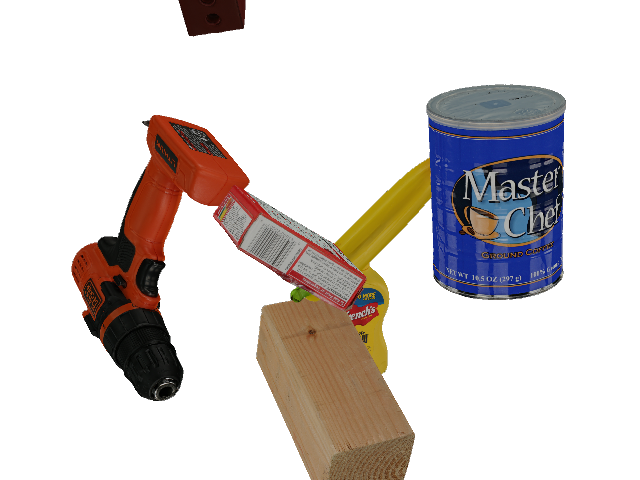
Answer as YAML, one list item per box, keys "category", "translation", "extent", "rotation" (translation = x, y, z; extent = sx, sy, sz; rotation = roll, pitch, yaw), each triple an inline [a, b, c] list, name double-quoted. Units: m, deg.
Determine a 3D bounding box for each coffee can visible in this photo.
- category: "coffee can"
  translation: [0.135, -0.039, 0.820]
  extent: [0.103, 0.140, 0.103]
  rotation: [-4, 22, 1]

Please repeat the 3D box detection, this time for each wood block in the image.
- category: "wood block"
  translation: [0.011, 0.161, 1.118]
  extent: [0.090, 0.090, 0.206]
  rotation: [-10, 44, -20]

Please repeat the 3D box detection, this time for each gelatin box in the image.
- category: "gelatin box"
  translation: [-0.020, 0.005, 0.692]
  extent: [0.089, 0.030, 0.073]
  rotation: [32, 5, -24]

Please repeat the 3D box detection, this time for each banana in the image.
- category: "banana"
  translation: [0.048, -0.005, 0.999]
  extent: [0.197, 0.037, 0.070]
  rotation: [-45, 4, -8]

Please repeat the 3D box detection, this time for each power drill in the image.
- category: "power drill"
  translation: [-0.128, 0.010, 0.849]
  extent: [0.057, 0.188, 0.185]
  rotation: [13, 25, -41]

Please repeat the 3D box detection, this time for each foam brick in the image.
- category: "foam brick"
  translation: [-0.099, -0.229, 0.947]
  extent: [0.053, 0.051, 0.078]
  rotation: [-7, -40, 5]

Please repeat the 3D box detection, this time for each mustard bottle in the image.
- category: "mustard bottle"
  translation: [0.045, 0.092, 1.445]
  extent: [0.096, 0.192, 0.058]
  rotation: [-2, 21, -6]
